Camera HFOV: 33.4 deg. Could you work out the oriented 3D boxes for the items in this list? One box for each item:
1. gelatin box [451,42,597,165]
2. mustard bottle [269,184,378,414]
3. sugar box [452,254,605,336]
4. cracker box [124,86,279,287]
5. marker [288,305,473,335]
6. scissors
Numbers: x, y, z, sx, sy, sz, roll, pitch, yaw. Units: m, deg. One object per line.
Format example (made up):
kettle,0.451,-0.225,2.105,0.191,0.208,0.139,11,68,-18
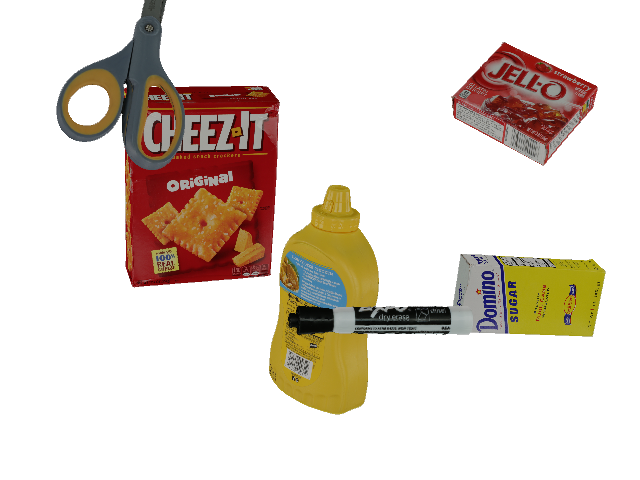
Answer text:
gelatin box,0.160,-0.110,0.842,0.089,0.073,0.030,33,-26,24
mustard bottle,0.005,0.046,0.917,0.058,0.192,0.096,-12,27,-42
sugar box,0.257,0.069,1.325,0.176,0.093,0.048,1,20,-11
cracker box,-0.134,-0.060,1.190,0.164,0.214,0.072,-3,24,-17
marker,0.039,0.052,0.696,0.121,0.020,0.020,0,0,-9
scissors,-0.141,-0.142,0.755,0.096,0.202,0.016,-1,-22,-20
